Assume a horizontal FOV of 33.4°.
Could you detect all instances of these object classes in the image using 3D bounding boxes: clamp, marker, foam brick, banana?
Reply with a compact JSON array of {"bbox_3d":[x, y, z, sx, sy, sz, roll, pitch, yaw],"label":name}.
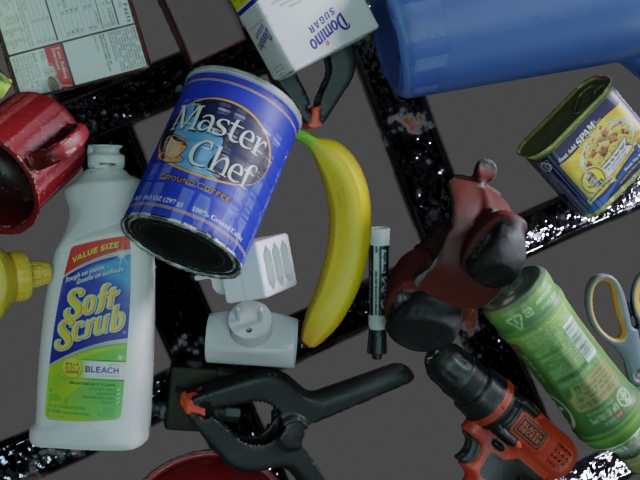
[{"bbox_3d":[-0.020,0.159,0.948,0.209,0.036,0.164,25,91,-23],"label":"clamp"},{"bbox_3d":[0.053,0.049,0.964,0.020,0.020,0.121,-1,98,-11],"label":"marker"},{"bbox_3d":[-0.101,-0.190,0.883,0.053,0.051,0.078,-25,102,-7],"label":"foam brick"},{"bbox_3d":[0.000,-0.183,0.911,0.120,0.039,0.171,-10,99,-5],"label":"clamp"},{"bbox_3d":[0.012,-0.004,0.940,0.069,0.037,0.198,-5,101,-8],"label":"banana"}]

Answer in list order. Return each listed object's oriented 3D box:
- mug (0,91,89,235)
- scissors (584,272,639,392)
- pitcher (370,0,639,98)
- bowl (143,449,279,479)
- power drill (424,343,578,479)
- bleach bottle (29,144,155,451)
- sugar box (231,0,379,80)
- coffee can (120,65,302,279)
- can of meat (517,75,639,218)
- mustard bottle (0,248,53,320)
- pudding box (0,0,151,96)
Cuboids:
[{"bbox_3d":[-0.228,-0.067,0.828,0.117,0.081,0.093,-15,115,33],"label":"mug"},{"bbox_3d":[0.318,0.113,1.027,0.096,0.016,0.201,-30,103,-5],"label":"scissors"},{"bbox_3d":[0.168,-0.207,0.896,0.242,0.145,0.149,-13,59,-6],"label":"pitcher"},{"bbox_3d":[-0.097,0.272,0.951,0.162,0.055,0.162,-2,99,-11],"label":"bowl"},{"bbox_3d":[0.125,0.209,0.976,0.184,0.057,0.187,40,85,-15],"label":"power drill"},{"bbox_3d":[-0.189,0.046,0.895,0.102,0.068,0.251,2,93,5],"label":"bleach bottle"},{"bbox_3d":[-0.036,-0.225,0.853,0.093,0.048,0.176,-31,98,-25],"label":"sugar box"},{"bbox_3d":[-0.085,-0.054,0.856,0.102,0.103,0.140,26,68,-14],"label":"coffee can"},{"bbox_3d":[0.244,-0.083,0.962,0.102,0.057,0.084,-45,106,-1],"label":"can of meat"},{"bbox_3d":[-0.300,0.037,0.820,0.191,0.058,0.096,-8,88,-33],"label":"mustard bottle"},{"bbox_3d":[-0.205,-0.170,0.873,0.113,0.039,0.090,-17,101,-10],"label":"pudding box"}]
